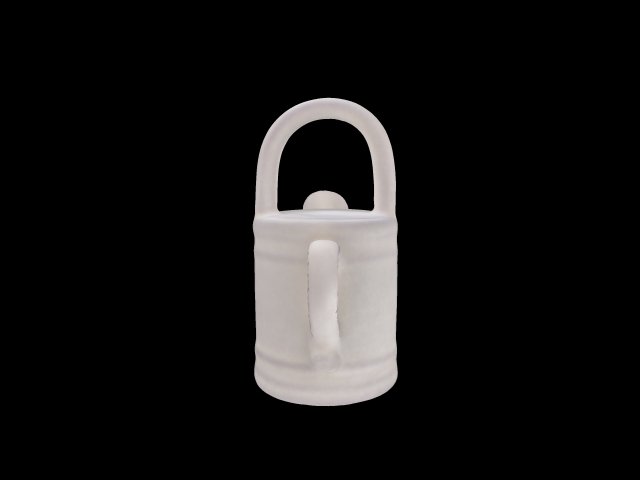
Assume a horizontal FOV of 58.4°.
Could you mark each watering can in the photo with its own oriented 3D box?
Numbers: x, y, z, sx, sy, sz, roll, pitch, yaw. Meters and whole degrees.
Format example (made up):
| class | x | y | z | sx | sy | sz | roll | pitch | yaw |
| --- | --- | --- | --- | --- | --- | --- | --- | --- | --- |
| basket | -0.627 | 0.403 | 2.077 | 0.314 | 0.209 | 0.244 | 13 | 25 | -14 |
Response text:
| class | x | y | z | sx | sy | sz | roll | pitch | yaw |
| --- | --- | --- | --- | --- | --- | --- | --- | --- | --- |
| watering can | 0.001 | 0.001 | 0.400 | 0.101 | 0.194 | 0.172 | -3 | 8 | -21 |
